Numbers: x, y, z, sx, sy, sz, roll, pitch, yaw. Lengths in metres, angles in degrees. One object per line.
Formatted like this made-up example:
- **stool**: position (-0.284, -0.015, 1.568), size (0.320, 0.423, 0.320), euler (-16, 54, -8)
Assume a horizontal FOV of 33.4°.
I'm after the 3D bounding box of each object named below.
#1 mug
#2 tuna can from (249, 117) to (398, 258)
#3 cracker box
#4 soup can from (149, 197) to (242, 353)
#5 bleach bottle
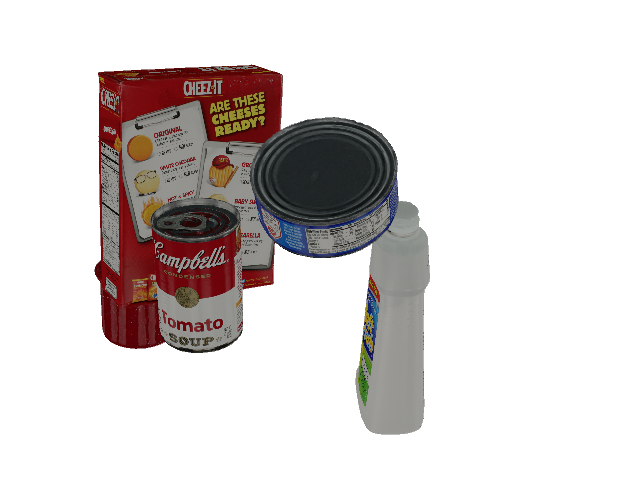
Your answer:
- **mug**: position (-0.210, 0.062, 1.188), size (0.093, 0.081, 0.117), euler (-21, 36, -40)
- **tuna can**: position (0.003, -0.031, 0.626), size (0.086, 0.086, 0.034), euler (0, -41, 8)
- **cracker box**: position (-0.125, -0.055, 1.017), size (0.163, 0.214, 0.072), euler (-8, 21, -30)
- **soup can**: position (-0.094, 0.027, 0.825), size (0.068, 0.102, 0.068), euler (0, 29, 0)
- **bleach bottle**: position (0.072, 0.068, 1.030), size (0.068, 0.251, 0.102), euler (-2, 37, -3)
